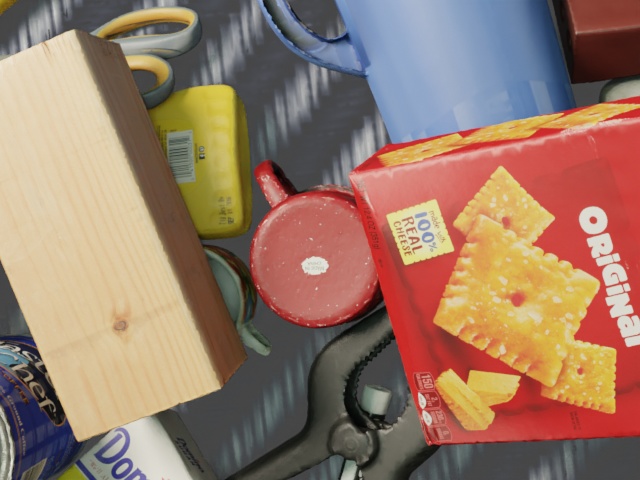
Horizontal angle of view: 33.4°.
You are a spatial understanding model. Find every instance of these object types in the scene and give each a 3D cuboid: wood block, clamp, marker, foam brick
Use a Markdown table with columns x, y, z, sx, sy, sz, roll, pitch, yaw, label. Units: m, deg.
| x | y | z | sx | sy | sz | roll | pitch | yaw | label |
| --- | --- | --- | --- | --- | --- | --- | --- | --- | --- |
| -0.127 | -0.004 | 0.612 | 0.091 | 0.090 | 0.206 | -21 | 93 | 7 | wood block |
| 0.032 | 0.133 | 0.660 | 0.165 | 0.036 | 0.210 | 32 | 102 | 18 | clamp |
| 0.021 | 0.154 | 0.694 | 0.020 | 0.020 | 0.121 | 16 | 93 | 5 | marker |
| 0.170 | -0.141 | 0.641 | 0.051 | 0.053 | 0.078 | -8 | 63 | 5 | foam brick |

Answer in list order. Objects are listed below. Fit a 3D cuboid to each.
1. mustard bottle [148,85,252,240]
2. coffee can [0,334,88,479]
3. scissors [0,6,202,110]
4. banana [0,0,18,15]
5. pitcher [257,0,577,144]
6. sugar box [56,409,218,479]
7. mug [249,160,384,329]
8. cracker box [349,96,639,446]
| x | y | z | sx | sy | sz | roll | pitch | yaw | label |
| --- | --- | --- | --- | --- | --- | --- | --- | --- | --- |
| -0.142 | -0.042 | 0.686 | 0.191 | 0.058 | 0.096 | -5 | 83 | 6 | mustard bottle |
| -0.210 | 0.116 | 0.657 | 0.103 | 0.140 | 0.103 | 0 | 91 | 6 | coffee can |
| -0.172 | -0.106 | 0.688 | 0.202 | 0.016 | 0.096 | -13 | 50 | 5 | scissors |
| -0.181 | -0.173 | 0.696 | 0.198 | 0.037 | 0.069 | -18 | 78 | 6 | banana |
| 0.055 | -0.156 | 0.631 | 0.149 | 0.144 | 0.243 | -17 | 93 | 42 | pitcher |
| -0.145 | 0.195 | 0.684 | 0.176 | 0.048 | 0.093 | -43 | 58 | 7 | sugar box |
| -0.004 | 0.001 | 0.662 | 0.093 | 0.081 | 0.117 | -31 | 88 | 6 | mug |
| 0.139 | 0.017 | 0.543 | 0.214 | 0.072 | 0.164 | -8 | 106 | 28 | cracker box |
